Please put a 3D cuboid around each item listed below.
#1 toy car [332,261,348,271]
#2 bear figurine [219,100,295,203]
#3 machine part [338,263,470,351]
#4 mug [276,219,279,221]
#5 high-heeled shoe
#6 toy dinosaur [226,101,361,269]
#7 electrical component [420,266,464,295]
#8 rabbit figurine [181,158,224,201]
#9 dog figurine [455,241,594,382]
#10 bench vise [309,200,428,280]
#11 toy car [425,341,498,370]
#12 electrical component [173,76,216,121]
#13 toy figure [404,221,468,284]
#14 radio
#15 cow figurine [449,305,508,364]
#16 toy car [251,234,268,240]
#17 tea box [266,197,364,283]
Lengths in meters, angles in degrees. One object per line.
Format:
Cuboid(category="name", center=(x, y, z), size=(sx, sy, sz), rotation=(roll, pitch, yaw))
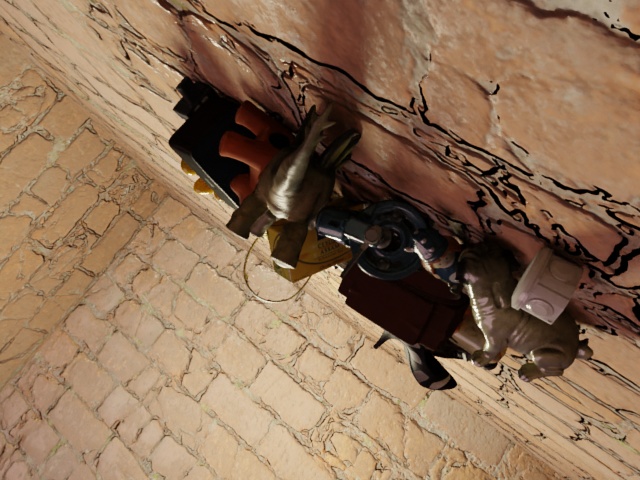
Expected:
Cuboid(category="toy car", center=(0.086, 0.057, 1.191), size=(0.074, 0.056, 0.201), rotation=(33, -173, 21))
Cuboid(category="bear figurine", center=(-0.113, -0.116, 0.915), size=(0.132, 0.120, 0.195), rotation=(26, 143, -9))
Cuboid(category="machine part", center=(0.150, 0.093, 0.936), size=(0.202, 0.087, 0.201), rotation=(32, -162, 21))
Cuboid(category="mug", center=(-0.050, -0.009, 1.005), size=(0.081, 0.109, 0.107), rotation=(9, 129, 31))
Cuboid(category="high-heeled shoe", center=(0.225, 0.217, 1.104), size=(0.248, 0.145, 0.086), rotation=(29, -150, -21))
Cuboid(category="toy dinosaur", center=(-0.031, -0.072, 0.698), size=(0.105, 0.198, 0.471), rotation=(30, -179, -5))
Cuboid(category="electrical component", center=(0.200, 0.052, 0.908), size=(0.102, 0.045, 0.078), rotation=(34, 168, 21))
Cuboid(category="rabbit figurine", center=(-0.198, -0.162, 1.115), size=(0.122, 0.162, 0.173), rotation=(17, 178, 32))
Cuboid(category="dog figurine", center=(0.274, 0.088, 0.719), size=(0.173, 0.121, 0.190), rotation=(-2, 134, 19))
Cuboid(category="bench vise", center=(0.069, -0.014, 0.804), size=(0.224, 0.128, 0.240), rotation=(28, -174, 11))
Cuboid(category="toy car", center=(0.288, 0.235, 1.161), size=(0.202, 0.053, 0.089), rotation=(1, 130, 24))
Cuboid(category="electrical component", center=(-0.225, -0.246, 0.972), size=(0.048, 0.075, 0.119), rotation=(29, 170, 38))
Cuboid(category="toy figure", center=(0.178, 0.022, 0.762), size=(0.058, 0.064, 0.154), rotation=(23, 178, 39))
Cuboid(category="radio", center=(-0.164, -0.153, 1.011), size=(0.073, 0.131, 0.229), rotation=(32, 169, 33))
Cuboid(category="cow figurine", center=(0.283, 0.174, 1.081), size=(0.195, 0.085, 0.127), rotation=(33, 163, 20))
Cuboid(category="toy car", center=(-0.106, -0.043, 1.404), size=(0.103, 0.109, 0.161), rotation=(12, 168, 27))
Cuboid(category="tea box", center=(-0.002, -0.003, 0.952), size=(0.068, 0.170, 0.098), rotation=(26, 133, 54))
